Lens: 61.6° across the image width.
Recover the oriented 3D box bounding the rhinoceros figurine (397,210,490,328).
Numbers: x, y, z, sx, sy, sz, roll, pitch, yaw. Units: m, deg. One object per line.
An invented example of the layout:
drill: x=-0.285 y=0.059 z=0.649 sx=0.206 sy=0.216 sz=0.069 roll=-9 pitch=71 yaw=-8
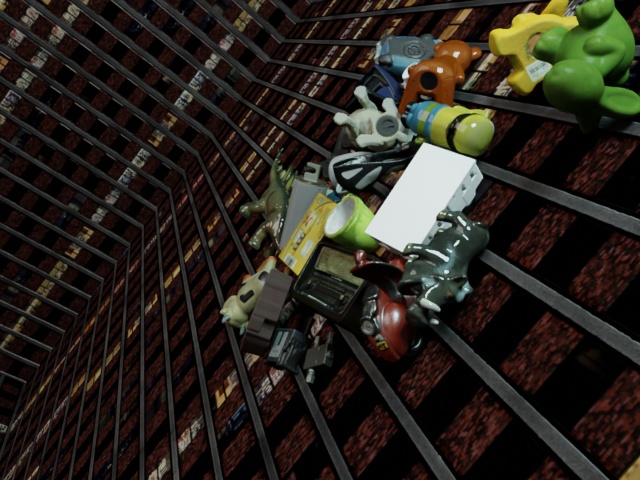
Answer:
rhinoceros figurine: x=0.178 y=0.044 z=0.789 sx=0.112 sy=0.073 sz=0.190 roll=31 pitch=66 yaw=21

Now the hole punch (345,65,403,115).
hole punch: x=0.136 y=-0.337 z=1.271 sx=0.142 sy=0.116 sz=0.092 roll=-32 pitch=39 yaw=59

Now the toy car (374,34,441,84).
toy car: x=0.208 y=-0.414 z=1.266 sx=0.102 sy=0.162 sz=0.109 roll=80 pitch=-164 yaw=-63

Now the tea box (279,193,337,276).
tea box: x=-0.002 y=-0.003 z=1.139 sx=0.169 sy=0.068 sz=0.098 roll=-55 pitch=40 yaw=6

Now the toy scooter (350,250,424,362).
toy scooter: x=0.097 y=0.088 z=0.821 sx=0.075 sy=0.135 sz=0.184 roll=-28 pitch=37 yaw=39

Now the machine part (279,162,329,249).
machine part: x=-0.036 y=-0.053 z=1.203 sx=0.079 sy=0.079 sz=0.243 roll=-125 pitch=47 yaw=-63

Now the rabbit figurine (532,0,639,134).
rabbit figurine: x=0.357 y=-0.221 z=0.739 sx=0.121 sy=0.159 sz=0.170 roll=-18 pitch=24 yaw=53

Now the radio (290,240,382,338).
radio: x=0.039 y=0.085 z=0.988 sx=0.131 sy=0.073 sz=0.230 roll=-58 pitch=25 yaw=-8

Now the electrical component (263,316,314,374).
electrical component: x=-0.055 y=0.196 z=1.043 sx=0.075 sy=0.047 sz=0.119 roll=-5 pitch=55 yaw=57

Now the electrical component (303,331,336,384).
electrical component: x=0.001 y=0.211 z=0.960 sx=0.063 sy=0.021 sz=0.094 roll=-27 pitch=37 yaw=43

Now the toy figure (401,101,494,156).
toy figure: x=0.224 y=-0.200 z=0.962 sx=0.180 sy=0.082 sz=0.089 roll=30 pitch=40 yaw=35

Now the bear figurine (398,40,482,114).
bear figurine: x=0.254 y=-0.338 z=1.122 sx=0.196 sy=0.120 sz=0.131 roll=-46 pitch=-33 yaw=-49

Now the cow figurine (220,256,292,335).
cow figurine: x=-0.156 y=0.136 z=1.248 sx=0.195 sy=0.085 sz=0.127 roll=-35 pitch=26 yaw=32

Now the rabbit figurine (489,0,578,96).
rabbit figurine: x=0.368 y=-0.350 z=0.928 sx=0.162 sy=0.122 sz=0.173 roll=-41 pitch=10 yaw=20

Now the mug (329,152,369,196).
mug: x=0.079 y=-0.150 z=1.199 sx=0.107 sy=0.080 sz=0.109 roll=-12 pitch=42 yaw=42

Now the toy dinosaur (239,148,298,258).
toy dinosaur: x=-0.108 y=-0.096 z=1.429 sx=0.198 sy=0.105 sz=0.472 roll=-39 pitch=38 yaw=14

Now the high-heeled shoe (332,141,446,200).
high-heeled shoe: x=0.144 y=-0.181 z=1.053 sx=0.248 sy=0.145 sz=0.086 roll=-48 pitch=27 yaw=16

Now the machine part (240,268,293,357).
machine part: x=-0.107 y=0.149 z=1.092 sx=0.179 sy=0.056 sz=0.179 roll=-154 pitch=86 yaw=-89

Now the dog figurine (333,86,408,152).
dog figurine: x=0.125 y=-0.235 z=1.217 sx=0.121 sy=0.172 sz=0.190 roll=-42 pitch=-17 yaw=-1

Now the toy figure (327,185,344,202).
toy figure: x=0.020 y=-0.098 z=1.265 sx=0.155 sy=0.064 sz=0.057 roll=-126 pitch=29 yaw=-63
